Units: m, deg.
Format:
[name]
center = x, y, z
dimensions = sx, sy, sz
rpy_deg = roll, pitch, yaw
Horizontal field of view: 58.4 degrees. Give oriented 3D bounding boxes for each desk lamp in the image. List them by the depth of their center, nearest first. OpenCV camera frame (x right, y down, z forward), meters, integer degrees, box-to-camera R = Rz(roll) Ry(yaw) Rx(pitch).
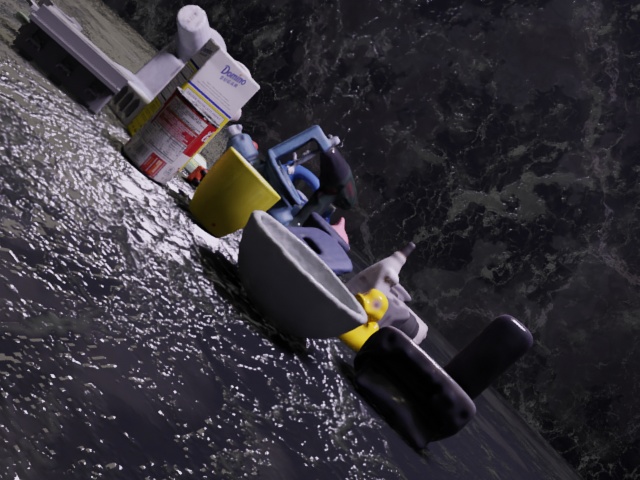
[desk lamp]
center = -0.294, -0.367, 1.161
dimensions = 0.118, 0.213, 0.203
rpy_deg = 45, 5, 2

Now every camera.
[camera]
center = 0.144, 0.146, 1.135
dimensions = 0.137, 0.100, 0.143
rpy_deg = 43, 5, -17

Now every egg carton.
[egg carton]
center = 0.188, 0.193, 1.286
dimensions = 0.107, 0.069, 0.150
rpy_deg = 45, 5, 12

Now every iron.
[iron]
center = -0.041, -0.100, 1.440
dimensions = 0.257, 0.141, 0.119
rpy_deg = 46, 5, 21

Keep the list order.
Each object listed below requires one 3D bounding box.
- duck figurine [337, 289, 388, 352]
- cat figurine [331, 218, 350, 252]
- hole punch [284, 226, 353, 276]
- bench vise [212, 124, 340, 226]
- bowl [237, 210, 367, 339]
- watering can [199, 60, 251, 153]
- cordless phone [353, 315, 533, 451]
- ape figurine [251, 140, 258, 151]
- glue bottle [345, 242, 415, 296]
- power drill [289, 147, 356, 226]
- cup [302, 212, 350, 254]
[duck figurine]
center = 0.065, 0.112, 0.840
dimensions = 0.077, 0.086, 0.105
rpy_deg = 48, 6, 39
[cat figurine]
center = 0.010, 0.004, 1.116
dimensions = 0.067, 0.117, 0.127
rpy_deg = 43, 5, -18
[hole punch]
center = -0.020, 0.026, 0.827
dimensions = 0.108, 0.091, 0.101
rpy_deg = 48, 6, 35
[bench vise]
center = -0.083, -0.156, 1.087
dimensions = 0.208, 0.219, 0.121
rpy_deg = 43, 5, -17
[bowl]
center = -0.032, 0.050, 0.612
dimensions = 0.167, 0.074, 0.167
rpy_deg = 44, 5, -4
[watering can]
center = -0.217, -0.277, 1.151
dimensions = 0.101, 0.194, 0.173
rpy_deg = 44, 5, -6
[cordless phone]
center = 0.142, 0.137, 0.674
dimensions = 0.147, 0.185, 0.094
rpy_deg = 45, 4, 2
[ape figurine]
center = -0.187, -0.202, 1.384
dimensions = 0.078, 0.092, 0.076
rpy_deg = 39, 7, -48
[glue bottle]
center = 0.098, 0.068, 0.972
dimensions = 0.037, 0.173, 0.078
rpy_deg = 41, 6, -38
[power drill]
center = -0.006, -0.095, 1.286
dimensions = 0.075, 0.208, 0.230
rpy_deg = 46, 5, 25
[cup]
center = -0.009, 0.017, 0.975
dimensions = 0.092, 0.095, 0.117
rpy_deg = 43, 5, -14
